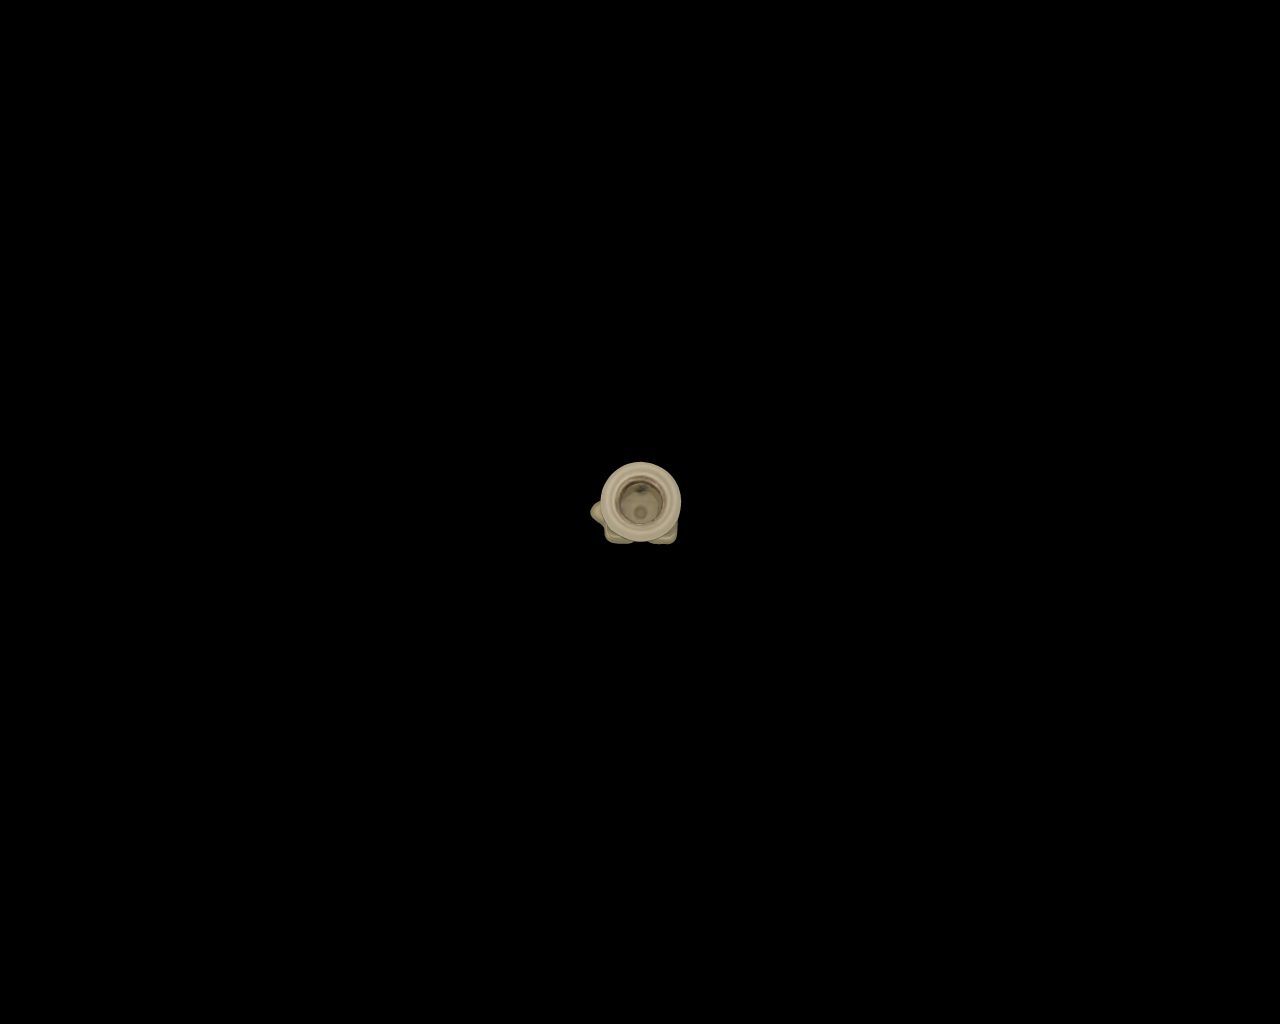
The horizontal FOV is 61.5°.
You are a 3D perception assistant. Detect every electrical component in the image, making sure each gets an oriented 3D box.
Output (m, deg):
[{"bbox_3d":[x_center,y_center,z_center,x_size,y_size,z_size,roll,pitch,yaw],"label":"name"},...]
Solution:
[{"bbox_3d":[0.001,-0.003,0.650,0.066,0.048,0.055,0,-9,0],"label":"electrical component"}]
